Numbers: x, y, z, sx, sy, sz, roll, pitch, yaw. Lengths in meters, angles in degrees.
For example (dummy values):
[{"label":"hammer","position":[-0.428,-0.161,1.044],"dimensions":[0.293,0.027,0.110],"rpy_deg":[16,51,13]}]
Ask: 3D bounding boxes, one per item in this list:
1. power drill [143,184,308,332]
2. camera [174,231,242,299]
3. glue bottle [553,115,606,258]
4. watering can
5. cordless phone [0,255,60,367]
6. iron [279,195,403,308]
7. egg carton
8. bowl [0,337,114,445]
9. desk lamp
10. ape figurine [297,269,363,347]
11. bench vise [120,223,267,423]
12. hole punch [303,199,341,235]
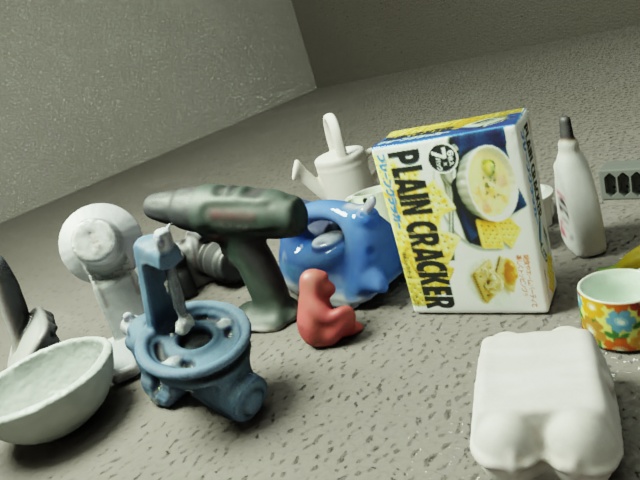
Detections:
[{"label":"power drill","position":[-0.113,0.020,0.770],"dimensions":[0.229,0.209,0.076],"rpy_deg":[-9,22,23]},{"label":"camera","position":[-0.189,0.030,0.964],"dimensions":[0.143,0.101,0.136],"rpy_deg":[-29,23,-28]},{"label":"glue bottle","position":[0.311,-0.069,0.702],"dimensions":[0.037,0.173,0.078],"rpy_deg":[-15,20,6]},{"label":"watering can","position":[0.034,-0.145,1.100],"dimensions":[0.173,0.194,0.100],"rpy_deg":[-26,22,-22]},{"label":"cordless phone","position":[-0.434,0.116,0.819],"dimensions":[0.094,0.185,0.147],"rpy_deg":[-29,23,-27]},{"label":"iron","position":[0.007,0.003,0.812],"dimensions":[0.257,0.142,0.119],"rpy_deg":[4,29,45]},{"label":"egg carton","position":[0.176,0.128,0.451],"dimensions":[0.107,0.069,0.150],"rpy_deg":[-9,22,22]},{"label":"bowl","position":[-0.320,0.191,0.689],"dimensions":[0.167,0.075,0.167],"rpy_deg":[-15,20,6]},{"label":"desk lamp","position":[-0.287,0.057,0.809],"dimensions":[0.118,0.214,0.202],"rpy_deg":[-24,21,-16]},{"label":"ape figurine","position":[0.002,0.077,0.694],"dimensions":[0.076,0.092,0.077],"rpy_deg":[-21,20,-8]},{"label":"bench vise","position":[-0.170,0.091,0.614],"dimensions":[0.206,0.220,0.122],"rpy_deg":[-7,23,27]},{"label":"hole punch","position":[-0.017,-0.029,0.989],"dimensions":[0.100,0.091,0.109],"rpy_deg":[-9,22,23]}]
